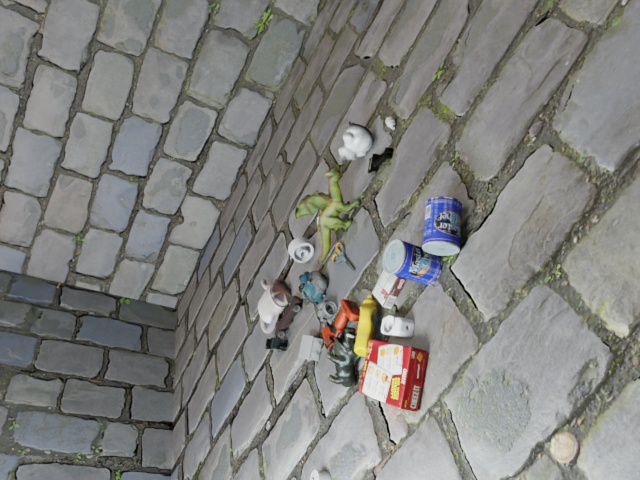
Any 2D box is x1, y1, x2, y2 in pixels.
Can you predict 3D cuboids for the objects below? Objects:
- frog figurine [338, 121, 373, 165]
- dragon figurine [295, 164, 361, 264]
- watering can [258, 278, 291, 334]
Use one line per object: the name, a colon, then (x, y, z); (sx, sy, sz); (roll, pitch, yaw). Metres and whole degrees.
frog figurine: (0.135, -0.379, 2.062); (0.123, 0.135, 0.161); (17, 68, 38)
dragon figurine: (0.006, -0.102, 2.026); (0.407, 0.241, 0.124); (-64, 31, 12)
watering can: (-0.225, 0.261, 2.389); (0.220, 0.103, 0.356); (-52, 31, 33)
